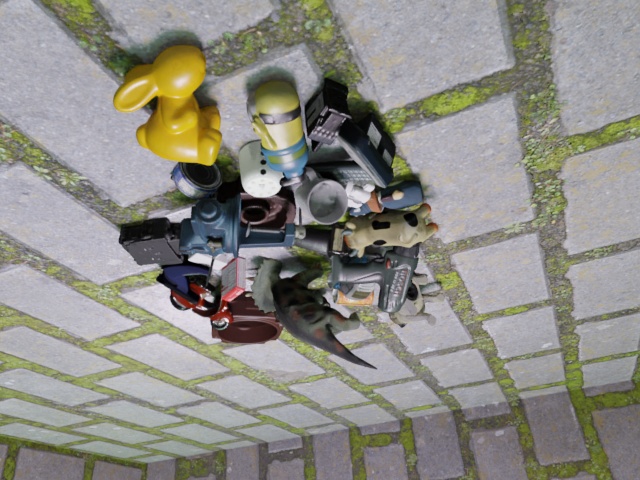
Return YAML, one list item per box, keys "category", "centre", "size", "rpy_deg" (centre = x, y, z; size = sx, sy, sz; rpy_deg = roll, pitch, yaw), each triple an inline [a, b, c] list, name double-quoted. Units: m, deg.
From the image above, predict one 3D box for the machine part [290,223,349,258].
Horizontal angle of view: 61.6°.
- category: "machine part"
  centre: [-0.002, -0.004, 1.209]
  size: [0.139, 0.084, 0.039]
  rpy_deg: [3, 171, 3]

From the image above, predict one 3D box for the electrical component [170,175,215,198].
- category: "electrical component"
  centre: [-0.238, -0.112, 1.041]
  size: [0.094, 0.021, 0.063]
  rpy_deg: [29, 135, -31]

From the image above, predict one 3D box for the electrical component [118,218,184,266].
- category: "electrical component"
  centre: [-0.357, 0.006, 1.186]
  size: [0.134, 0.058, 0.114]
  rpy_deg: [-8, 150, 7]

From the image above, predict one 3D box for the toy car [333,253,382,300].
- category: "toy car"
  centre: [0.099, 0.098, 1.351]
  size: [0.109, 0.103, 0.161]
  rpy_deg: [9, 148, -22]

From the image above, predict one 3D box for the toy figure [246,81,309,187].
- category: "toy figure"
  centre: [-0.062, -0.177, 0.893]
  size: [0.089, 0.082, 0.179]
  rpy_deg: [-26, 129, -4]

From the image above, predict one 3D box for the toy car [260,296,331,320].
- category: "toy car"
  centre: [-0.066, 0.175, 1.444]
  size: [0.202, 0.053, 0.089]
  rpy_deg: [-1, -168, -34]

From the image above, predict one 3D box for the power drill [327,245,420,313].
- category: "power drill"
  centre: [0.122, 0.047, 1.246]
  size: [0.207, 0.231, 0.086]
  rpy_deg: [5, -168, 4]

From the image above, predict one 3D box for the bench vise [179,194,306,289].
- category: "bench vise"
  centre: [-0.150, -0.009, 1.030]
  size: [0.241, 0.129, 0.223]
  rpy_deg: [2, 148, -6]

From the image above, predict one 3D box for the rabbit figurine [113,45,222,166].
- category: "rabbit figurine"
  centre: [-0.222, -0.218, 0.822]
  size: [0.162, 0.122, 0.173]
  rpy_deg: [11, 132, -7]

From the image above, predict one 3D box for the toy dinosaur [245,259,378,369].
- category: "toy dinosaur"
  centre: [-0.041, 0.169, 1.269]
  size: [0.192, 0.405, 0.131]
  rpy_deg: [-11, 126, -29]

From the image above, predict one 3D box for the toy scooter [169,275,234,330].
- category: "toy scooter"
  centre: [-0.288, 0.144, 1.378]
  size: [0.184, 0.075, 0.135]
  rpy_deg: [33, 118, -10]

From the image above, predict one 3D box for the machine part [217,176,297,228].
- category: "machine part"
  centre: [-0.135, -0.063, 1.104]
  size: [0.179, 0.056, 0.179]
  rpy_deg: [-4, 147, -3]

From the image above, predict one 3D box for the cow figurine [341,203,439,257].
- category: "cow figurine"
  centre: [0.133, -0.019, 1.133]
  size: [0.195, 0.127, 0.085]
  rpy_deg: [2, 118, 42]

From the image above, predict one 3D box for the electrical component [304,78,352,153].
- category: "electrical component"
  centre: [0.003, -0.198, 0.891]
  size: [0.048, 0.075, 0.119]
  rpy_deg: [14, 146, -28]

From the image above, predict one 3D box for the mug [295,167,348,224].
- category: "mug"
  centre: [-0.012, -0.086, 1.011]
  size: [0.081, 0.107, 0.109]
  rpy_deg: [-38, 111, -13]

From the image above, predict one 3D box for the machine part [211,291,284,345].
- category: "machine part"
  centre: [-0.206, 0.227, 1.532]
  size: [0.201, 0.087, 0.201]
  rpy_deg: [4, 149, -15]

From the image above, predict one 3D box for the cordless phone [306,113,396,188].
- category: "cordless phone"
  centre: [0.033, -0.153, 0.975]
  size: [0.184, 0.089, 0.146]
  rpy_deg: [-2, 154, 32]

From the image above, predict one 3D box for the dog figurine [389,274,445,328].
- category: "dog figurine"
  centre: [0.226, 0.174, 1.508]
  size: [0.172, 0.121, 0.190]
  rpy_deg: [47, 148, -13]

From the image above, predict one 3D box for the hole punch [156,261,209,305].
- category: "hole punch"
  centre: [-0.318, 0.084, 1.269]
  size: [0.116, 0.092, 0.142]
  rpy_deg: [31, 179, -11]

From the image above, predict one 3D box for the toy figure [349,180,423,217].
- category: "toy figure"
  centre: [0.134, -0.084, 1.105]
  size: [0.155, 0.058, 0.064]
  rpy_deg: [-11, 148, 14]
